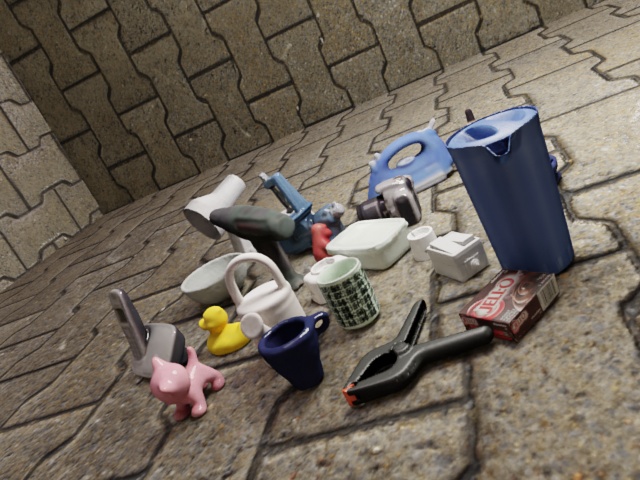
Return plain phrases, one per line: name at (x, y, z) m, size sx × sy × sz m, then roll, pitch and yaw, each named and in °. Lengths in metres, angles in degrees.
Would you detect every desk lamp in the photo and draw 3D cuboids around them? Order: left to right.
desk lamp at (-0.236, -0.054, 1.546) m, size 0.204 × 0.214 × 0.117 m, roll -39°, pitch 23°, yaw -33°

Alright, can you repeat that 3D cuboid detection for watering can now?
watering can at (-0.087, 0.111, 0.948) m, size 0.101 × 0.194 × 0.172 m, roll -28°, pitch 19°, yaw -6°

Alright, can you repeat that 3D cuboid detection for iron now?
iron at (0.210, -0.192, 1.440) m, size 0.258 × 0.142 × 0.118 m, roll -27°, pitch 19°, yaw -2°

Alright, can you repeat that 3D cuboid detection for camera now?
camera at (0.152, -0.087, 1.304) m, size 0.136 × 0.101 × 0.143 m, roll -21°, pitch 20°, yaw 16°

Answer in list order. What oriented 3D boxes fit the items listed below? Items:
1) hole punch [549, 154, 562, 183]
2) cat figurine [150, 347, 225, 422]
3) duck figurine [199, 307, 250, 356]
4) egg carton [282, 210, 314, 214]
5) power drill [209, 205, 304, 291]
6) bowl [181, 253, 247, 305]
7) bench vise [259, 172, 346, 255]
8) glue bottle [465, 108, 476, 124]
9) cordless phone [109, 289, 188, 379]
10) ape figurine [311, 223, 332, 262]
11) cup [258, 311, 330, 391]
hole punch at (0.406, -0.138, 1.123) m, size 0.100 × 0.091 × 0.109 m, roll -4°, pitch 29°, yaw 48°
cat figurine at (-0.228, 0.229, 0.938) m, size 0.067 × 0.118 × 0.128 m, roll -17°, pitch 21°, yaw 25°
duck figurine at (-0.186, 0.166, 1.099) m, size 0.104 × 0.086 × 0.078 m, roll -15°, pitch 22°, yaw 30°
egg carton at (-0.078, -0.035, 1.512) m, size 0.149 × 0.069 × 0.107 m, roll -4°, pitch 29°, yaw 48°
power drill at (-0.126, 0.017, 1.224) m, size 0.228 × 0.209 × 0.076 m, roll -6°, pitch 27°, yaw 45°
bowl at (-0.238, 0.103, 1.350) m, size 0.167 × 0.075 × 0.167 m, roll -23°, pitch 19°, yaw 9°
bench vise at (-0.041, -0.078, 1.344) m, size 0.207 × 0.220 × 0.121 m, roll -19°, pitch 20°, yaw 20°
glue bottle at (0.348, -0.206, 1.249) m, size 0.077 × 0.173 × 0.037 m, roll -8°, pitch 26°, yaw 43°
cordless phone at (-0.342, 0.178, 1.117) m, size 0.147 × 0.185 × 0.094 m, roll -8°, pitch 26°, yaw 42°
ape figurine at (0.012, 0.004, 1.258) m, size 0.076 × 0.092 × 0.077 m, roll -29°, pitch 19°, yaw -8°
cup at (-0.024, 0.170, 0.865) m, size 0.118 × 0.095 × 0.091 m, roll -32°, pitch 20°, yaw -17°
